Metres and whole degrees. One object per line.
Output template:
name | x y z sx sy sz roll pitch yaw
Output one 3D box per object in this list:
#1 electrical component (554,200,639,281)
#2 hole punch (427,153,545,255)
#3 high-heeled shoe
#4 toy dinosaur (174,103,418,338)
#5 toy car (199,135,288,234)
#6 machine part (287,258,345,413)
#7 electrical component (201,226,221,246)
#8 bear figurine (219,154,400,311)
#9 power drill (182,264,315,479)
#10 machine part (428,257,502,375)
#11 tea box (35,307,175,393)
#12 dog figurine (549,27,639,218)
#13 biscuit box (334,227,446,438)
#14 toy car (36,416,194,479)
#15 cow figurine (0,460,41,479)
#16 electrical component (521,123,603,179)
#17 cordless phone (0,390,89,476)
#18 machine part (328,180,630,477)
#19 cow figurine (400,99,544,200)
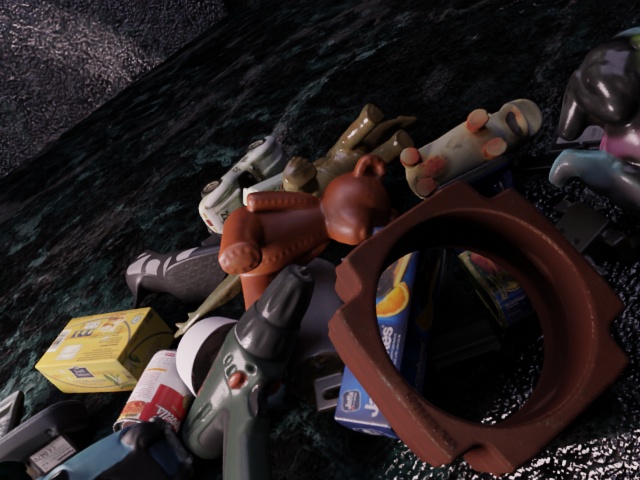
electrical component | 0.284 -0.003 0.563 0.078 0.045 0.102 -57 28 8
hole punch | 0.195 -0.036 0.651 0.142 0.092 0.115 -30 -6 6
high-heeled shoe | -0.220 0.033 0.858 0.249 0.086 0.145 -27 36 22
toy dinosaur | -0.015 -0.042 0.740 0.471 0.105 0.198 -42 -2 -28
toy car | -0.115 -0.092 0.866 0.056 0.073 0.202 2 42 44
machine part | -0.004 0.096 0.612 0.079 0.079 0.243 -23 33 9
electrical component | -0.125 -0.011 0.882 0.134 0.058 0.115 -37 31 -15
bear figurine | -0.002 -0.005 0.586 0.196 0.120 0.132 -15 36 1
power drill | -0.056 0.161 0.483 0.232 0.086 0.207 -54 39 27
machine part | 0.134 0.077 0.569 0.084 0.039 0.139 -27 33 13
tea box | -0.305 0.159 0.769 0.170 0.068 0.098 -8 37 28
dog figurine | 0.326 -0.068 0.462 0.108 0.191 0.219 -24 41 -21
biscuit box | 0.072 0.085 0.525 0.063 0.059 0.202 -3 61 34
toy car | -0.216 0.249 0.542 0.162 0.109 0.103 -38 13 -31
cow figurine | -0.309 0.295 0.550 0.068 0.098 0.168 -34 31 -22
electrical component | 0.320 -0.116 0.691 0.119 0.047 0.075 4 44 39
cordless phone | -0.379 0.238 0.704 0.146 0.088 0.184 -35 28 -10
machine part | 0.123 0.068 0.446 0.201 0.087 0.201 -34 75 -17
cow figurine | 0.206 -0.119 0.716 0.195 0.085 0.127 -31 -10 7
